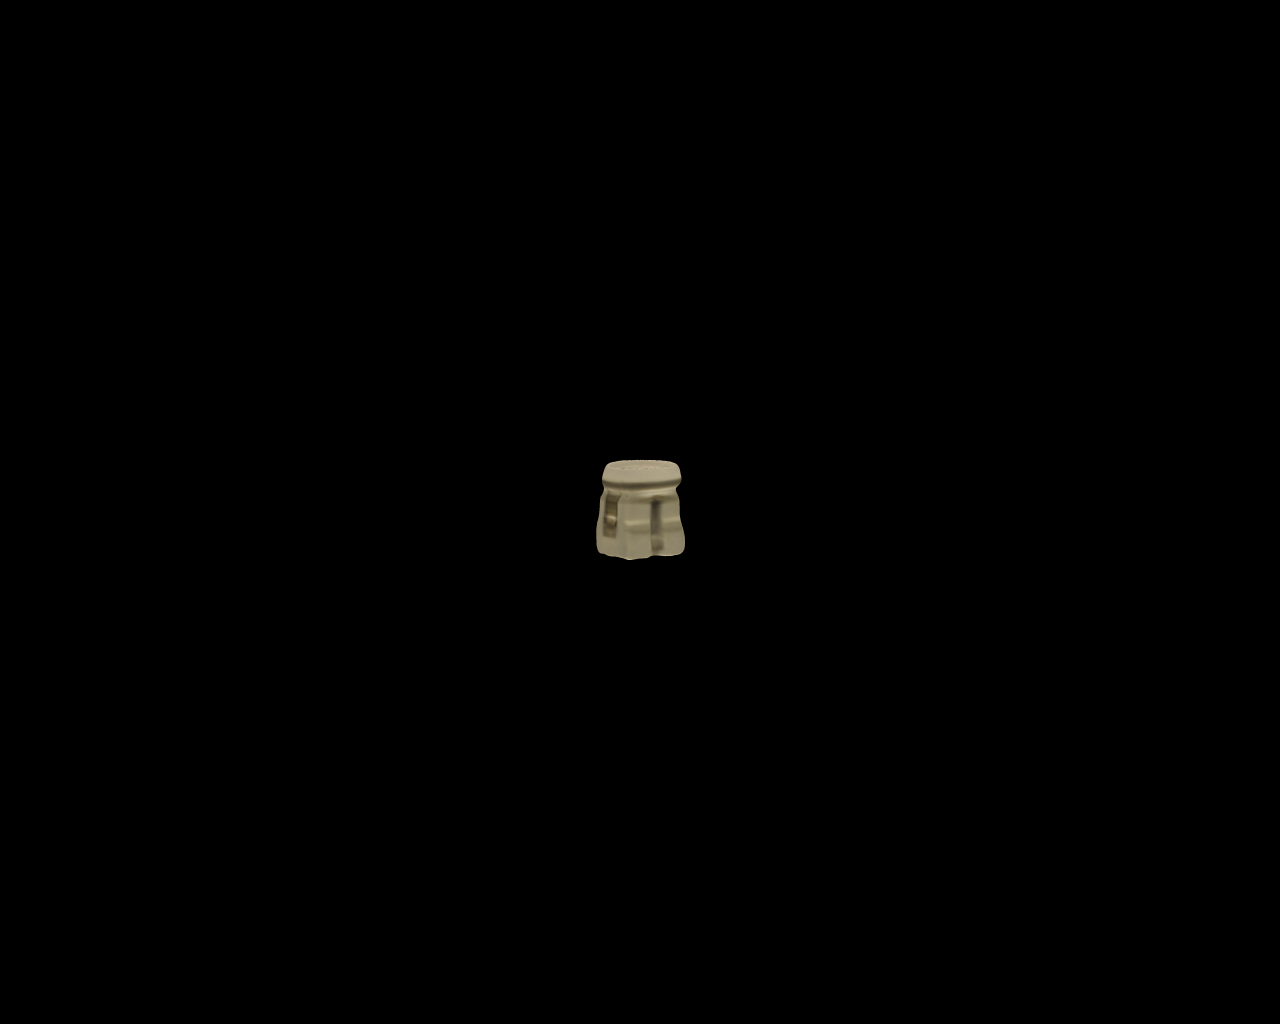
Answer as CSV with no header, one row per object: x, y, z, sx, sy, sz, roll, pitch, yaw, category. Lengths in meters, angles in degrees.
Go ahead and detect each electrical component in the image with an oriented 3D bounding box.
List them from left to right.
0.001,-0.003,0.650,0.066,0.055,0.048,-6,9,-36,electrical component
